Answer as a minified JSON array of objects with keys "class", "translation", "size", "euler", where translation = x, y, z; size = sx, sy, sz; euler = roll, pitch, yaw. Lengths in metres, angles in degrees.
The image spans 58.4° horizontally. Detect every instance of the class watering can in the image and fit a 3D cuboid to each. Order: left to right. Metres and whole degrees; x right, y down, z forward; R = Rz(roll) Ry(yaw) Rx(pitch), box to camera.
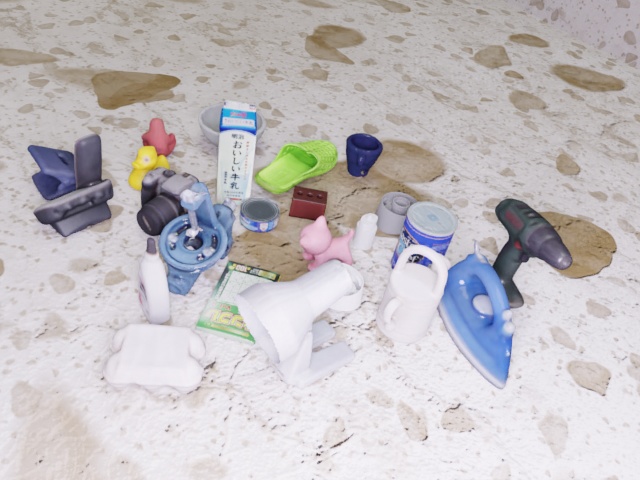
[{"class":"watering can","translation":[0.173,0.083,1.033],"size":[0.101,0.194,0.173],"euler":[20,41,8]}]

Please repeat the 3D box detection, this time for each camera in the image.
[{"class":"camera","translation":[-0.315,-0.080,1.161],"size":[0.143,0.101,0.137],"euler":[27,43,16]}]

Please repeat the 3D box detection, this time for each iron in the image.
[{"class":"iron","translation":[0.309,0.128,1.059],"size":[0.119,0.141,0.258],"euler":[-1,42,-15]}]

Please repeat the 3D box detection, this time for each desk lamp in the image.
[{"class":"desk lamp","translation":[-0.032,0.132,0.908],"size":[0.204,0.213,0.117],"euler":[-21,51,-33]}]

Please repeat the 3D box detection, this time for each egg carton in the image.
[{"class":"egg carton","translation":[-0.256,0.186,0.898],"size":[0.150,0.069,0.107],"euler":[5,41,-9]}]

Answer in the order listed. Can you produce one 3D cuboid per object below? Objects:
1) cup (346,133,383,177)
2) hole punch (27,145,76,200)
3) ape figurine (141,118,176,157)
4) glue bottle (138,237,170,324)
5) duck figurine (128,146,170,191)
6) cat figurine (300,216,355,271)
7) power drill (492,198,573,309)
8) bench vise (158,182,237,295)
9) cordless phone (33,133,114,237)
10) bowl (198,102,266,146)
[{"class":"cup","translation":[0.100,-0.195,1.408],"size":[0.091,0.095,0.118],"euler":[13,40,0]},{"class":"hole punch","translation":[-0.542,-0.151,1.190],"size":[0.101,0.091,0.108],"euler":[-22,51,-34]},{"class":"ape figurine","translation":[-0.378,-0.244,1.339],"size":[0.078,0.092,0.076],"euler":[8,41,-5]},{"class":"glue bottle","translation":[-0.280,0.061,0.954],"size":[0.037,0.173,0.078],"euler":[-19,50,-32]},{"class":"duck figurine","translation":[-0.375,-0.168,1.257],"size":[0.077,0.086,0.105],"euler":[27,43,16]},{"class":"cat figurine","translation":[0.010,0.004,1.139],"size":[0.128,0.118,0.067],"euler":[-6,44,-21]},{"class":"power drill","translation":[0.399,0.035,1.137],"size":[0.076,0.208,0.229],"euler":[0,42,-14]},{"class":"bench vise","translation":[-0.222,-0.035,1.043],"size":[0.121,0.220,0.207],"euler":[10,41,-4]},{"class":"cordless phone","translation":[-0.472,-0.113,1.092],"size":[0.094,0.185,0.148],"euler":[31,44,21]},{"class":"bowl","translation":[-0.219,-0.270,1.424],"size":[0.167,0.075,0.167],"euler":[8,41,-6]}]
